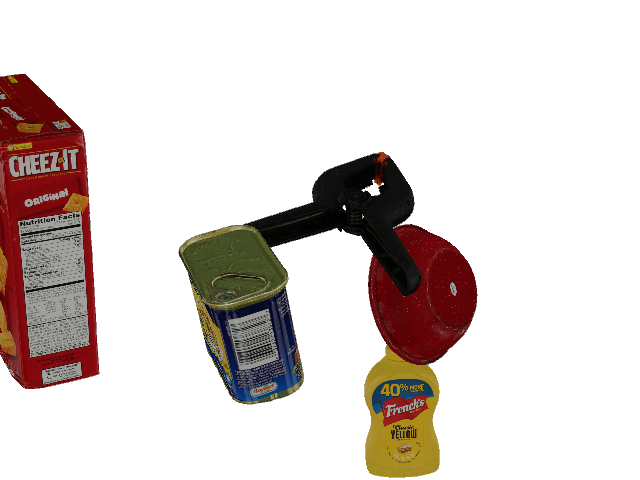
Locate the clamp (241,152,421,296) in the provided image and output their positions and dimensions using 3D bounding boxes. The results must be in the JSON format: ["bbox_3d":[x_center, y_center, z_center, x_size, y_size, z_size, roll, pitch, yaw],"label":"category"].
[{"bbox_3d":[0.038,-0.021,0.954,0.165,0.036,0.209,18,34,18],"label":"clamp"}]

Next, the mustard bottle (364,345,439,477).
[{"bbox_3d":[0.105,0.208,1.376,0.096,0.192,0.058,-2,14,0],"label":"mustard bottle"}]

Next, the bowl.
[{"bbox_3d":[0.127,0.058,1.197,0.055,0.162,0.161,-12,-8,44],"label":"bowl"}]

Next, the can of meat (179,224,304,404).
[{"bbox_3d":[-0.052,0.050,0.718,0.057,0.084,0.102,-17,29,-13],"label":"can of meat"}]

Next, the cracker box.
[{"bbox_3d":[-0.244,-0.010,0.874,0.072,0.214,0.164,-12,28,-27],"label":"cracker box"}]
